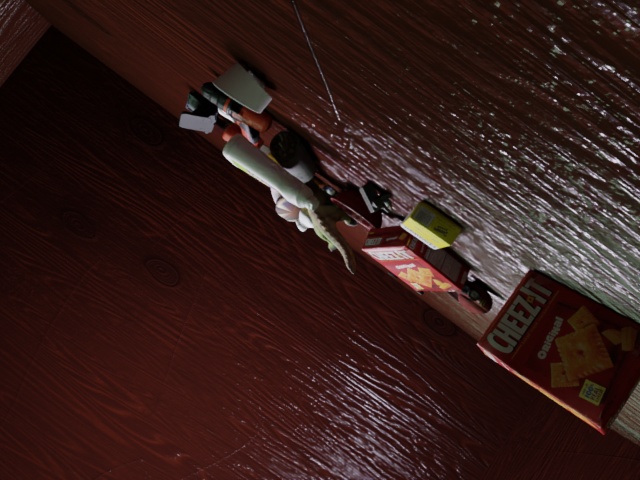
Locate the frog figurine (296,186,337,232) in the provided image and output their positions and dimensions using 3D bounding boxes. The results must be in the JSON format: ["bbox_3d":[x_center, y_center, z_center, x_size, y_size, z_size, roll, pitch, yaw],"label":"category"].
[{"bbox_3d":[0.005,-0.082,1.621,0.121,0.160,0.138,36,177,-28],"label":"frog figurine"}]

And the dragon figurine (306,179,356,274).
[{"bbox_3d":[-0.017,-0.093,1.414,0.239,0.121,0.419,39,-163,-32],"label":"dragon figurine"}]

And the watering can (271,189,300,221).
[{"bbox_3d":[-0.093,-0.161,1.878,0.343,0.103,0.229,35,-151,-48],"label":"watering can"}]
